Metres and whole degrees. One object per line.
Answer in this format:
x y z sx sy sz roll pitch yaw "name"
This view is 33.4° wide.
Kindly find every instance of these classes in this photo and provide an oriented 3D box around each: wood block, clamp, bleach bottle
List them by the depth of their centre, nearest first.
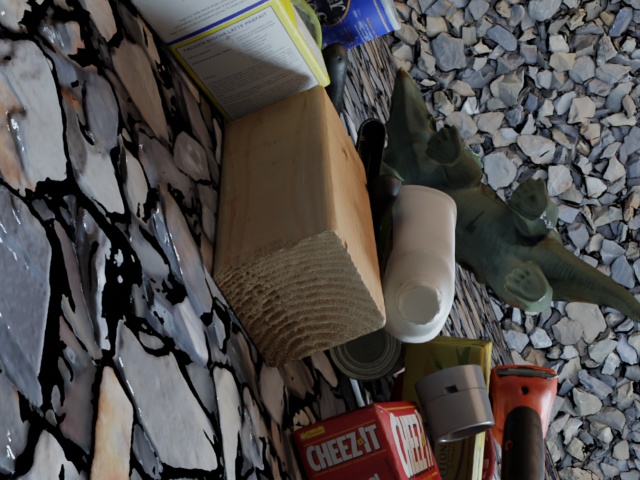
-0.016 -0.017 0.783 0.206 0.090 0.090 -93 158 -56 "wood block"
0.080 0.019 0.869 0.250 0.068 0.102 -68 169 -81 "bleach bottle"
0.034 -0.019 0.932 0.120 0.039 0.172 -84 -170 -52 "clamp"
-0.005 -0.105 1.025 0.165 0.036 0.210 -130 -149 -58 "clamp"

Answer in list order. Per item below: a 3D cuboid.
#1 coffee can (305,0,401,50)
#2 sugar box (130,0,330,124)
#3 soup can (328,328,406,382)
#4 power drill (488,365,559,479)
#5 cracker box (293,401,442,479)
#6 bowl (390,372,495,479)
0.008 -0.259 1.199 0.102 0.140 0.103 -21 90 -79 "coffee can"
-0.067 -0.163 0.797 0.176 0.093 0.048 54 18 -53 "sugar box"
0.050 0.090 0.953 0.102 0.068 0.068 13 56 -75 "soup can"
0.165 0.212 0.874 0.184 0.057 0.187 86 9 -47 "power drill"
0.065 0.225 0.765 0.164 0.072 0.214 30 40 -74 "cracker box"
0.117 0.182 1.080 0.162 0.055 0.162 44 33 -39 "bowl"
